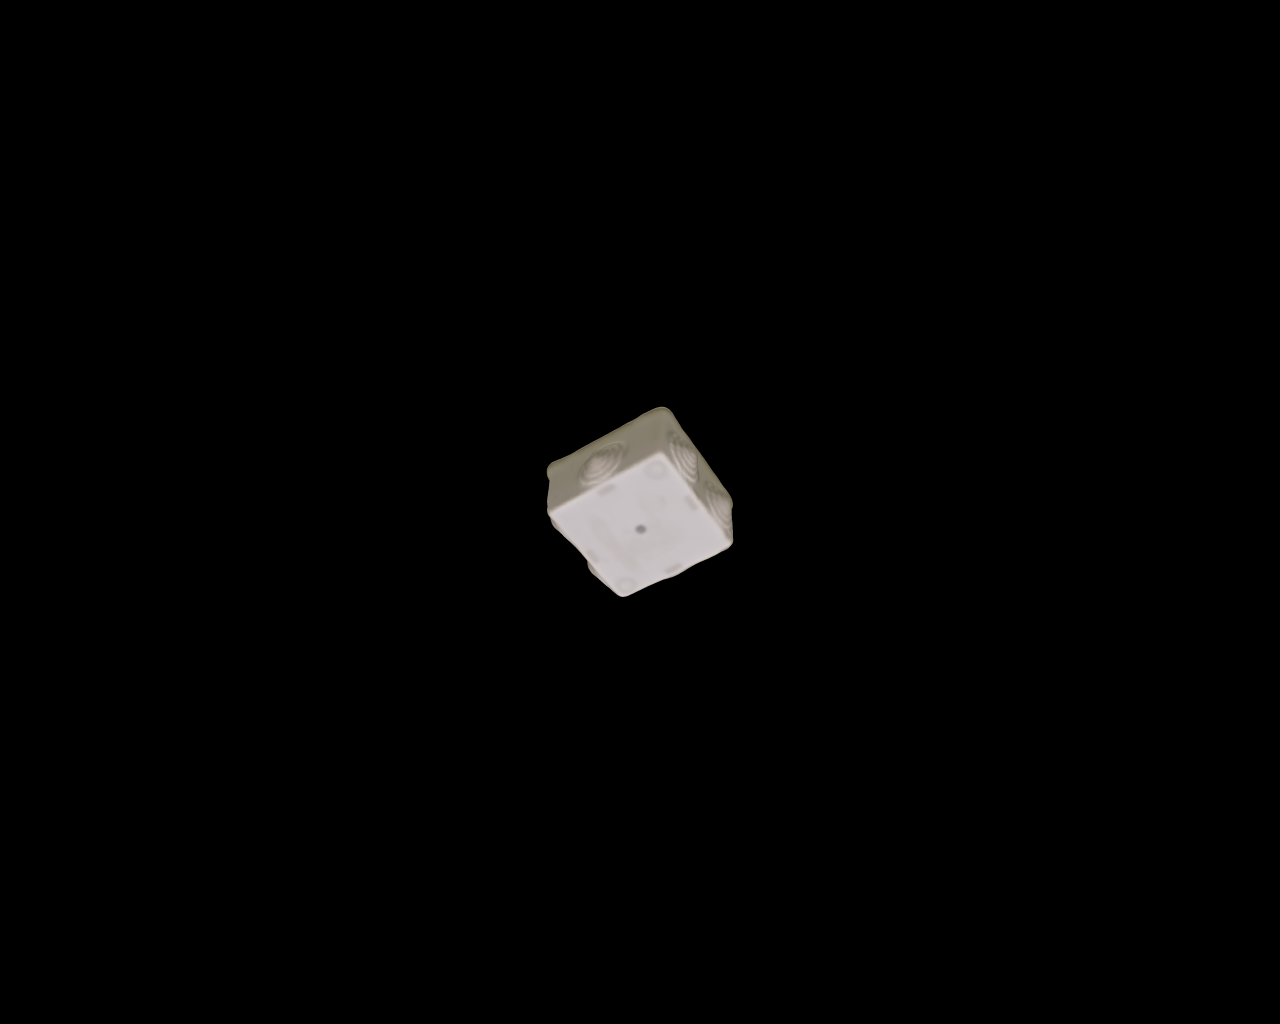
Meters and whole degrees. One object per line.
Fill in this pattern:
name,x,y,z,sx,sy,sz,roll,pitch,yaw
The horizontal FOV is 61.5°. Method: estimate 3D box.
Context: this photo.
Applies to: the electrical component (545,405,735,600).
electrical component,0.001,-0.003,0.650,0.099,0.099,0.048,-27,32,18
